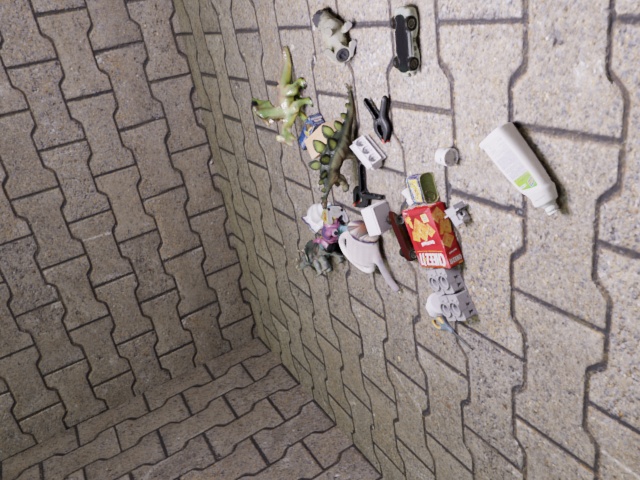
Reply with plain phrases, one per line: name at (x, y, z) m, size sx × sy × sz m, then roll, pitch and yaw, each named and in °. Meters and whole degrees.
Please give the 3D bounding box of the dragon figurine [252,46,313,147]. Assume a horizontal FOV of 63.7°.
dragon figurine at (-0.174, -0.597, 2.194) m, size 0.408 × 0.244 × 0.122 m, roll 69°, pitch 160°, yaw -6°

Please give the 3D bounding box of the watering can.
watering can at (0.204, 0.054, 2.111) m, size 0.352 × 0.105 × 0.219 m, roll 35°, pitch 140°, yaw 36°

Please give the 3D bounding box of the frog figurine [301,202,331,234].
frog figurine at (0.007, -0.121, 2.410) m, size 0.157 × 0.122 × 0.140 m, roll -49°, pitch 49°, yaw 23°
